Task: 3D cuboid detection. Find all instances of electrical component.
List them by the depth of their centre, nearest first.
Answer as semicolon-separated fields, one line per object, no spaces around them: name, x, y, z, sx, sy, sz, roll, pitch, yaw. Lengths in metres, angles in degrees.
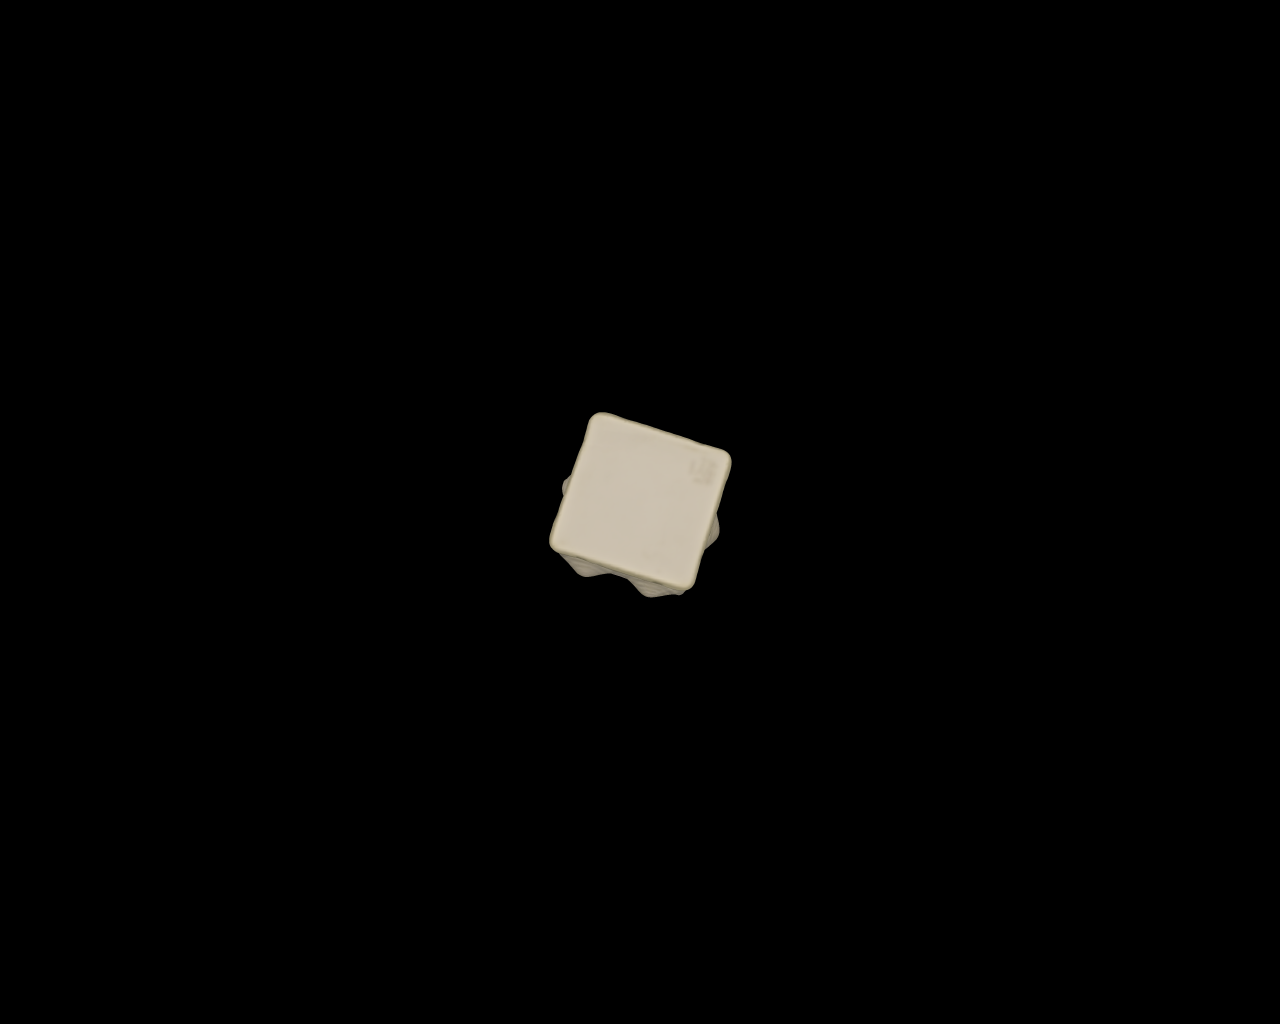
electrical component;0.001;-0.003;0.650;0.100;0.100;0.048;18;-11;4
